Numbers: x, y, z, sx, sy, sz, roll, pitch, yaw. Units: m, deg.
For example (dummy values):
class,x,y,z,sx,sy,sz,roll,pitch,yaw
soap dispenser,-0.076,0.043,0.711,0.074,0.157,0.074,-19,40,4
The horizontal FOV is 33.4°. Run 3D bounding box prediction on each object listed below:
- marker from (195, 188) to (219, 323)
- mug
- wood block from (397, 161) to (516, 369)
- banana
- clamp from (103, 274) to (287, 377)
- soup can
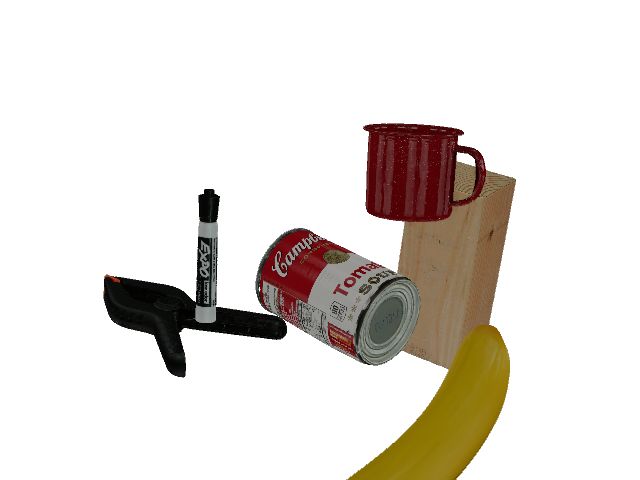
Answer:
class,x,y,z,sx,sy,sz,roll,pitch,yaw
marker,-0.101,0.014,0.953,0.020,0.121,0.020,3,14,-1
mug,0.095,-0.062,0.986,0.117,0.081,0.093,7,12,20
wood block,0.145,0.026,1.193,0.090,0.206,0.090,19,25,28
banana,0.054,0.108,0.586,0.197,0.037,0.070,-36,37,-30
clamp,-0.163,0.084,1.129,0.210,0.036,0.164,18,21,28
soup can,0.012,0.040,0.764,0.102,0.068,0.068,26,16,38
